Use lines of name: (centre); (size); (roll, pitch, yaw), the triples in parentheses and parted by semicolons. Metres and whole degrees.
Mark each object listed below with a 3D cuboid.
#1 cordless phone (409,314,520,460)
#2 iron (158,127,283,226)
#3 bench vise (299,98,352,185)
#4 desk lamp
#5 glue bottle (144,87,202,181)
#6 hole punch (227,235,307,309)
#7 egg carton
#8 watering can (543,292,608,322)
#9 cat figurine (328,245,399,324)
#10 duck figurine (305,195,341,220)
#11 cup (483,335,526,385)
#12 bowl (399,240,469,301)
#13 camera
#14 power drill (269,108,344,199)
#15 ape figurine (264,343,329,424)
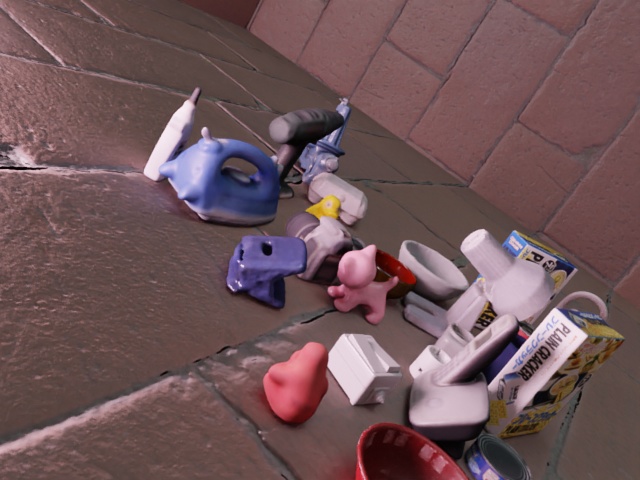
cordless phone: (0.203, 0.185, 0.774); (0.094, 0.185, 0.148); (32, 20, -1)
iron: (-0.142, -0.112, 1.013); (0.259, 0.141, 0.118); (7, 32, -49)
bench vise: (0.035, -0.243, 1.462); (0.122, 0.219, 0.206); (15, 26, -39)
desk lamp: (0.295, 0.097, 1.070); (0.203, 0.213, 0.118); (29, 20, -9)
glue bottle: (-0.245, -0.185, 0.985); (0.037, 0.173, 0.078); (30, 20, -6)
hole punch: (-0.078, 0.033, 0.847); (0.101, 0.091, 0.108); (26, 21, -17)
egg carton: (0.044, -0.100, 1.365); (0.150, 0.069, 0.107); (31, 20, -4)
watering can: (0.523, 0.190, 1.218); (0.101, 0.194, 0.173); (31, 20, -2)
cat figurine: (0.074, 0.066, 0.955); (0.128, 0.117, 0.067); (22, 22, -26)
duck figurine: (0.010, -0.056, 1.189); (0.078, 0.086, 0.104); (24, 22, -23)
cup: (0.326, 0.222, 0.998); (0.091, 0.095, 0.118); (38, 21, 16)
bowl: (0.228, 0.077, 1.218); (0.168, 0.074, 0.167); (28, 20, -11)
camera: (0.009, 0.004, 1.029); (0.144, 0.100, 0.136); (13, 28, -43)
power drill: (-0.051, -0.195, 1.243); (0.075, 0.208, 0.230); (39, 21, 17)
ape figurine: (-0.019, 0.155, 0.651); (0.078, 0.092, 0.076); (27, 21, -15)
